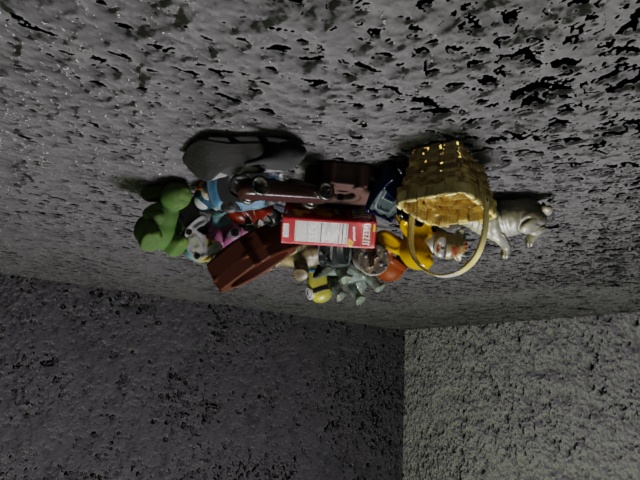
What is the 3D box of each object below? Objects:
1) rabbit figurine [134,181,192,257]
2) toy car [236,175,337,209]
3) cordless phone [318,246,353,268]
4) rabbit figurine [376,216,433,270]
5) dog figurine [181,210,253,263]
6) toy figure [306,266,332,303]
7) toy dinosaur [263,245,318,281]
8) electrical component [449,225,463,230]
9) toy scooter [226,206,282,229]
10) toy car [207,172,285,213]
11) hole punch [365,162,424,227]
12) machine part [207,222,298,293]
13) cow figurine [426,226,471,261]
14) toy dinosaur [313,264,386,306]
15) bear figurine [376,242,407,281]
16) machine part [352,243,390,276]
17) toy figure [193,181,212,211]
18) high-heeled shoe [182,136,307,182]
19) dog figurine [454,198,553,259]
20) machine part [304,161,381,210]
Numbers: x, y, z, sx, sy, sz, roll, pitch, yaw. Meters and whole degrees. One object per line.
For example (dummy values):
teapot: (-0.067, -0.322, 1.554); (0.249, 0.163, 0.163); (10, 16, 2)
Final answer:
rabbit figurine: (-0.359, -0.068, 1.279); (0.121, 0.170, 0.159); (21, -161, -42)
toy car: (-0.065, -0.096, 1.056); (0.202, 0.053, 0.089); (1, 167, -24)
cordless phone: (-0.003, -0.004, 1.412); (0.184, 0.146, 0.089); (7, -173, 10)
rabbit figurine: (0.218, -0.012, 1.271); (0.162, 0.173, 0.121); (-8, 165, 23)
dog figurine: (-0.271, -0.007, 1.442); (0.191, 0.108, 0.219); (-34, 174, -8)
toy figure: (-0.005, 0.119, 1.787); (0.089, 0.180, 0.082); (-5, 165, 21)
toy dinosaur: (-0.044, 0.035, 1.535); (0.472, 0.105, 0.198); (1, -163, 24)
electrical component: (0.359, -0.047, 1.392); (0.063, 0.021, 0.094); (-7, 160, 34)
toy scooter: (-0.181, -0.087, 1.267); (0.135, 0.075, 0.184); (42, 158, -31)
toy car: (-0.154, -0.117, 1.136); (0.162, 0.109, 0.103); (-7, -172, -5)
hole punch: (0.159, -0.091, 1.103); (0.092, 0.115, 0.142); (3, 170, 40)
machine part: (-0.173, 0.041, 1.373); (0.201, 0.087, 0.201); (-36, 174, 31)
cow figurine: (0.299, 0.003, 1.370); (0.127, 0.085, 0.195); (-5, -164, -9)
toy dinosaur: (0.070, 0.094, 1.685); (0.131, 0.192, 0.404); (-46, 142, 11)
bear figurine: (0.194, 0.040, 1.632); (0.120, 0.132, 0.195); (-4, 145, 23)
machine part: (0.122, 0.044, 1.315); (0.079, 0.079, 0.243); (4, -179, 0)
toy figure: (-0.255, -0.107, 1.240); (0.064, 0.058, 0.154); (12, 163, -19)
high-heeled shoe: (-0.149, -0.166, 1.043); (0.249, 0.086, 0.145); (13, -153, 41)
dog figurine: (0.399, -0.065, 1.208); (0.190, 0.121, 0.172); (31, 120, -25)
machine part: (0.047, -0.113, 1.160); (0.179, 0.056, 0.179); (5, 166, 1)
